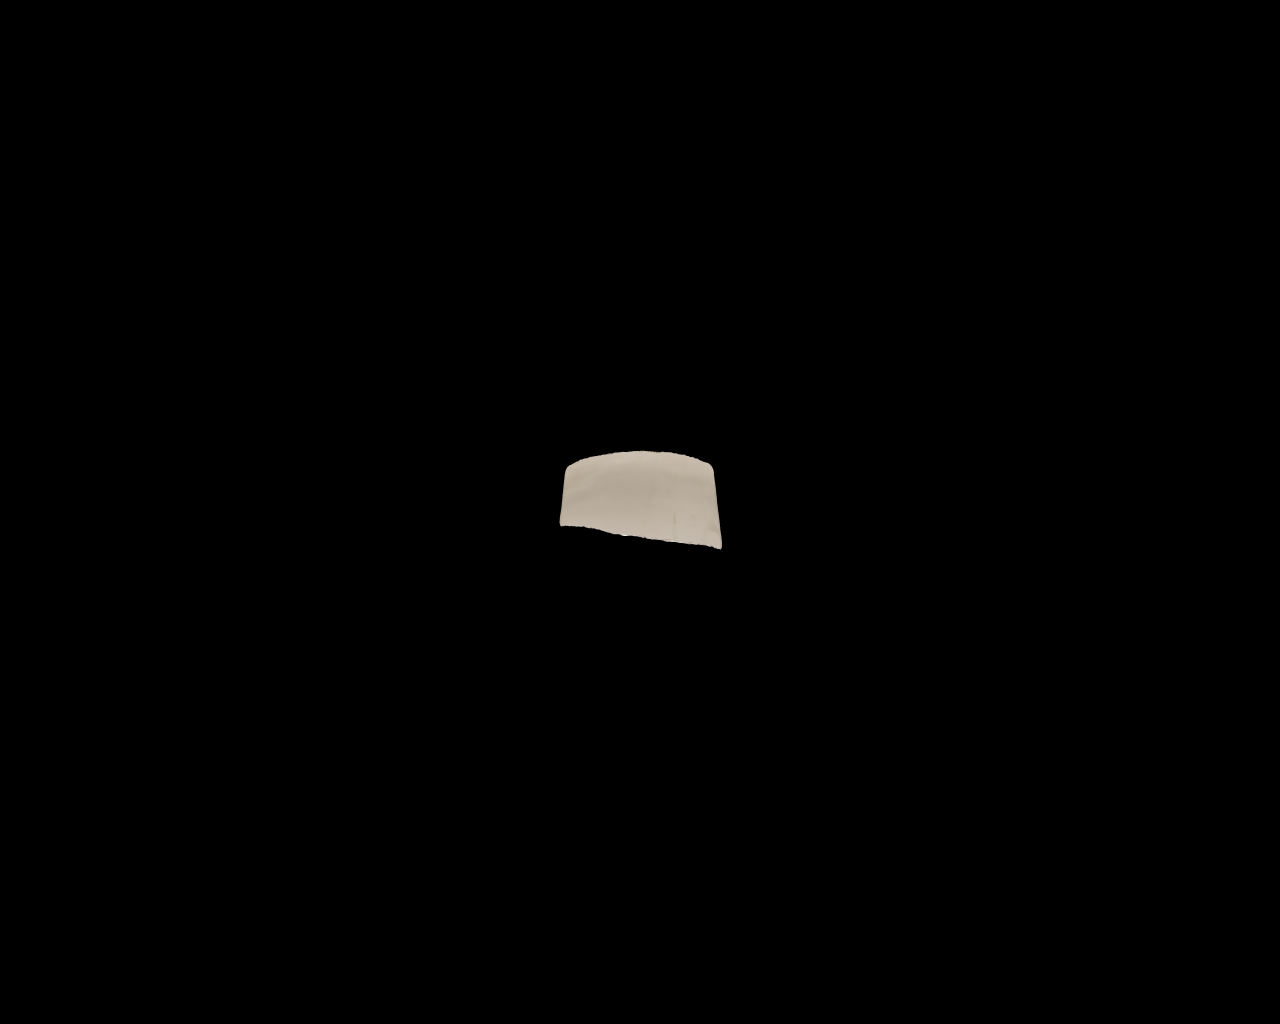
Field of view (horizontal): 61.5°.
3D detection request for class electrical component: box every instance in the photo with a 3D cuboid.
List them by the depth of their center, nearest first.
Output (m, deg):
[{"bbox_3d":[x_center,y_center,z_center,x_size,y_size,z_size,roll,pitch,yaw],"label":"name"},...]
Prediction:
[{"bbox_3d":[0.001,-0.003,0.650,0.099,0.064,0.099,0,-12,0],"label":"electrical component"}]
